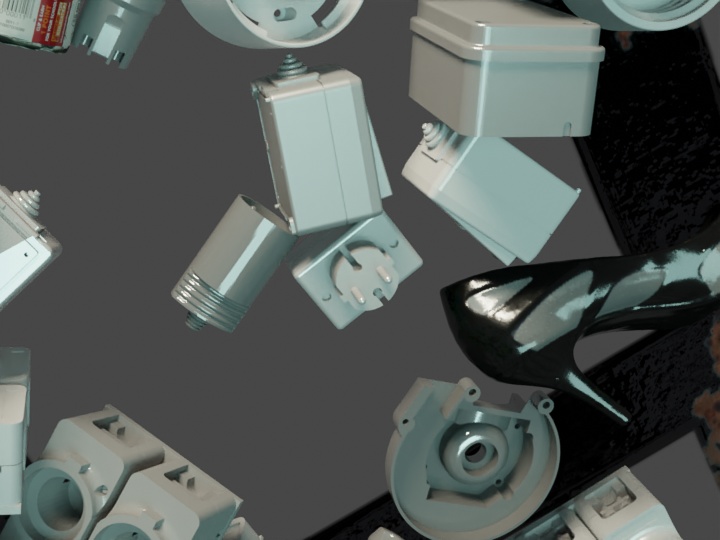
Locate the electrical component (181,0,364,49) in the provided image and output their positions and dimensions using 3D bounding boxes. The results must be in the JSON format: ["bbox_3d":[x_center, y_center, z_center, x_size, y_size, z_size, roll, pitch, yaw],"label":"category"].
[{"bbox_3d":[-0.046,-0.168,0.585,0.099,0.064,0.099,-9,110,-26],"label":"electrical component"}]

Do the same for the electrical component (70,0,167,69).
[{"bbox_3d":[-0.130,-0.136,0.575,0.040,0.040,0.046,24,107,-21],"label":"electrical component"}]

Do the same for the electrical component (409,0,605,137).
[{"bbox_3d":[0.077,-0.115,0.595,0.078,0.113,0.057,-2,111,-14],"label":"electrical component"}]

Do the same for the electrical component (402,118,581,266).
[{"bbox_3d":[0.070,-0.053,0.642,0.096,0.061,0.061,32,98,-22],"label":"electrical component"}]

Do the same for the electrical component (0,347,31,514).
[{"bbox_3d":[-0.275,0.079,0.573,0.186,0.105,0.060,2,108,-15],"label":"electrical component"}]

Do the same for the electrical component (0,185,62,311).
[{"bbox_3d":[-0.208,-0.009,0.583,0.096,0.061,0.061,-44,99,-3],"label":"electrical component"}]

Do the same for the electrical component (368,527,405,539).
[{"bbox_3d":[0.014,0.207,0.720,0.043,0.043,0.062,36,79,-22],"label":"electrical component"}]

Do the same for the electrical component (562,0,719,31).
[{"bbox_3d":[0.169,-0.190,0.622,0.108,0.060,0.108,-4,109,-13],"label":"electrical component"}]

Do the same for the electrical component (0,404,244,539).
[{"bbox_3d":[-0.166,0.189,0.635,0.105,0.060,0.186,32,100,16],"label":"electrical component"}]

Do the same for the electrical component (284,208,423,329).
[{"bbox_3d":[0.000,0.000,0.633,0.066,0.076,0.047,-39,113,1],"label":"electrical component"}]

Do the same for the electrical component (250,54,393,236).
[{"bbox_3d":[-0.022,-0.077,0.610,0.061,0.061,0.096,-14,111,-10],"label":"electrical component"}]

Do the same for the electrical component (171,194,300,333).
[{"bbox_3d":[-0.076,0.001,0.632,0.043,0.043,0.081,33,97,-22],"label":"electrical component"}]

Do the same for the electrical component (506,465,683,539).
[{"bbox_3d":[0.155,0.223,0.757,0.150,0.061,0.089,-31,113,-3],"label":"electrical component"}]

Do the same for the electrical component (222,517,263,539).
[{"bbox_3d":[-0.092,0.195,0.684,0.078,0.058,0.057,-23,118,18],"label":"electrical component"}]
